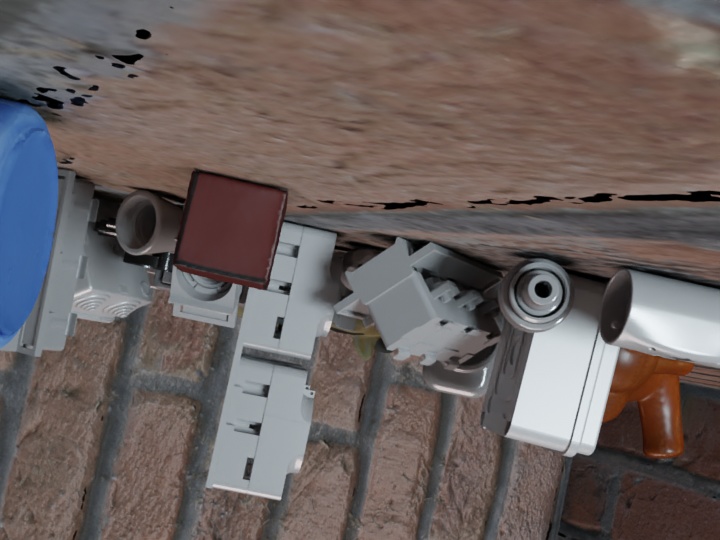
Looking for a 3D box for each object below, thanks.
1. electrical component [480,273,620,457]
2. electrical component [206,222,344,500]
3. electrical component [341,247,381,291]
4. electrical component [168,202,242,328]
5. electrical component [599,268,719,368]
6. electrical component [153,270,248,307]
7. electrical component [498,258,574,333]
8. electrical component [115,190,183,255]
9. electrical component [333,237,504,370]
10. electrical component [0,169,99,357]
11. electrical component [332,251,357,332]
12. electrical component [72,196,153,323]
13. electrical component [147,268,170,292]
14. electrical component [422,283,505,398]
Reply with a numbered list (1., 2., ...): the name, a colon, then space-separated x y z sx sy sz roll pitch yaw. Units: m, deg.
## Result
1. electrical component: 0.126 0.059 0.701 0.057 0.113 0.078 15 176 -7
2. electrical component: -0.060 0.063 0.779 0.060 0.186 0.105 12 176 -5
3. electrical component: 0.000 0.000 0.815 0.035 0.035 0.061 13 178 -16
4. electrical component: -0.093 -0.008 0.696 0.042 0.081 0.063 13 -155 3
5. electrical component: 0.174 0.028 0.614 0.077 0.043 0.079 12 176 -8
6. electrical component: -0.129 -0.008 0.889 0.096 0.061 0.061 12 176 4
7. electrical component: 0.104 0.014 0.629 0.043 0.043 0.062 12 175 5
8. electrical component: -0.131 -0.029 0.746 0.044 0.044 0.065 9 180 36
9. electrical component: 0.049 0.026 0.731 0.079 0.063 0.121 -33 157 20
10. electrical component: -0.223 -0.008 0.724 0.079 0.121 0.063 10 178 31
11. electrical component: -0.026 0.014 0.873 0.081 0.063 0.042 11 177 18
12. electrical component: -0.211 -0.011 0.844 0.048 0.099 0.100 -20 164 19
13. electrical component: -0.187 -0.012 1.009 0.108 0.060 0.108 12 176 1
14. electrical component: 0.083 0.051 0.846 0.054 0.095 0.059 12 176 3
